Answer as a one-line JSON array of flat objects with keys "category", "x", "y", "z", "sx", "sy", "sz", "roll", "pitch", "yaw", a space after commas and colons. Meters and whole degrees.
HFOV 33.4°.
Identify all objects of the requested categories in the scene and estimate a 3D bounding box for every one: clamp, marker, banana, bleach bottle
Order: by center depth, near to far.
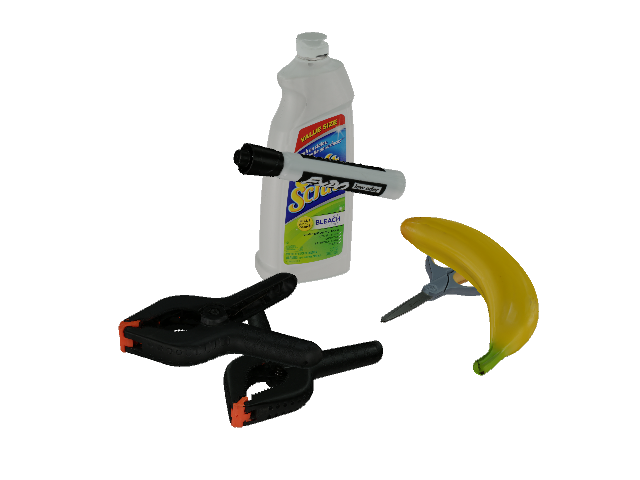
[{"category": "marker", "x": 0.001, "y": -0.042, "z": 0.656, "sx": 0.120, "sy": 0.020, "sz": 0.020, "roll": 8, "pitch": -4, "yaw": -34}, {"category": "banana", "x": 0.120, "y": 0.028, "z": 0.818, "sx": 0.069, "sy": 0.037, "sz": 0.198, "roll": -7, "pitch": 32, "yaw": -10}, {"category": "clamp", "x": -0.087, "y": 0.068, "z": 0.928, "sx": 0.171, "sy": 0.039, "sz": 0.120, "roll": 2, "pitch": 28, "yaw": -6}, {"category": "bleach bottle", "x": -0.017, "y": -0.082, "z": 1.072, "sx": 0.102, "sy": 0.251, "sz": 0.068, "roll": -9, "pitch": 28, "yaw": -17}, {"category": "clamp", "x": -0.031, "y": 0.136, "z": 1.130, "sx": 0.165, "sy": 0.036, "sz": 0.209, "roll": 12, "pitch": 26, "yaw": 13}]

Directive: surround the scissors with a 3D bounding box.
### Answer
[{"category": "scissors", "x": 0.122, "y": 0.048, "z": 1.252, "sx": 0.201, "sy": 0.016, "sz": 0.096, "roll": -11, "pitch": 40, "yaw": -35}]
